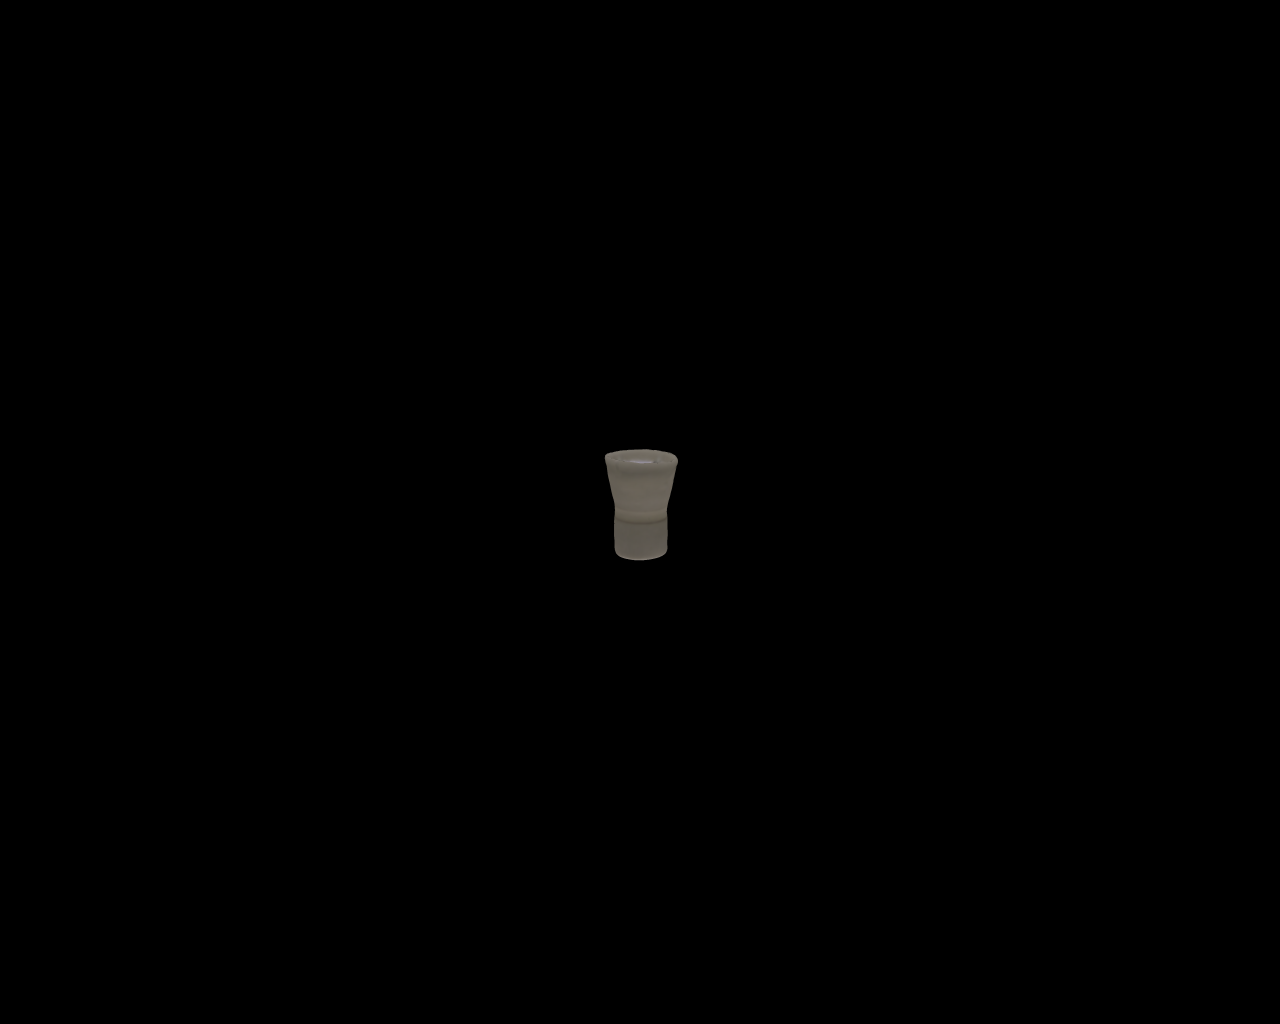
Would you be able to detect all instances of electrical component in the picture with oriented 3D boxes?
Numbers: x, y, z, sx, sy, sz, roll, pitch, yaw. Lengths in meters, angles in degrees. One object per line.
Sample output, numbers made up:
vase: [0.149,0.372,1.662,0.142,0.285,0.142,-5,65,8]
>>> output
electrical component: [0.001,-0.003,0.650,0.044,0.065,0.044,0,14,0]
